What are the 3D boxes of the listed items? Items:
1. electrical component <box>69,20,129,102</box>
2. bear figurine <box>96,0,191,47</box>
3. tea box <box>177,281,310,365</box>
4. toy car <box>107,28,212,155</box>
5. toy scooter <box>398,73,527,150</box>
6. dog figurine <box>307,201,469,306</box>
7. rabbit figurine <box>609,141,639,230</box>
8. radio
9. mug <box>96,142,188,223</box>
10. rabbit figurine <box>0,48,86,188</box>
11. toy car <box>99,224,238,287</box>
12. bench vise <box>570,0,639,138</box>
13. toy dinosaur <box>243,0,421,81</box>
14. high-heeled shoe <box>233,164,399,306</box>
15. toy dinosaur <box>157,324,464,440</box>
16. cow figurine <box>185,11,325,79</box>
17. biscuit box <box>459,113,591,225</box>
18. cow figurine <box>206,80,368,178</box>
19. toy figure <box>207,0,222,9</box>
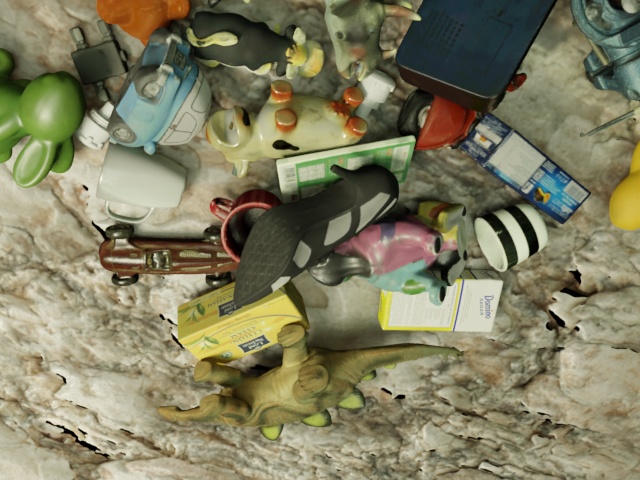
[{"bbox_3d":[-0.276,-0.225,0.681,0.063,0.021,0.093,-14,112,1],"label":"electrical component"},{"bbox_3d":[-0.255,-0.296,0.602,0.120,0.132,0.195,-20,113,47],"label":"bear figurine"},{"bbox_3d":[-0.112,0.114,0.791,0.170,0.068,0.098,-25,134,6],"label":"tea box"},{"bbox_3d":[-0.184,-0.170,0.650,0.103,0.109,0.162,25,145,-30],"label":"toy car"},{"bbox_3d":[0.190,-0.192,0.701,0.135,0.075,0.183,19,105,-11],"label":"toy scooter"},{"bbox_3d":[0.083,0.009,0.765,0.219,0.191,0.108,6,120,31],"label":"dog figurine"},{"bbox_3d":[0.491,-0.070,0.746,0.173,0.122,0.162,-15,108,3],"label":"rabbit figurine"},{"bbox_3d":[0.194,-0.270,0.610,0.131,0.073,0.229,29,99,13],"label":"radio"},{"bbox_3d":[-0.237,-0.071,0.717,0.107,0.081,0.109,13,106,-18],"label":"mug"},{"bbox_3d":[-0.356,-0.144,0.636,0.170,0.121,0.158,0,114,17],"label":"rabbit figurine"},{"bbox_3d":[-0.214,0.024,0.773,0.202,0.053,0.089,3,109,-4],"label":"toy car"},{"bbox_3d":[0.363,-0.246,0.612,0.129,0.240,0.223,-17,96,7],"label":"bench vise"},{"bbox_3d":[-0.023,-0.368,0.548,0.192,0.131,0.404,-18,95,5],"label":"toy dinosaur"},{"bbox_3d":[-0.001,-0.002,0.701,0.248,0.086,0.145,-49,144,14],"label":"high-heeled shoe"},{"bbox_3d":[-0.017,0.212,0.808,0.472,0.105,0.198,-15,144,7],"label":"toy dinosaur"},{"bbox_3d":[-0.074,-0.236,0.651,0.167,0.098,0.068,7,105,-7],"label":"cow figurine"},{"bbox_3d":[0.280,-0.092,0.722,0.202,0.063,0.059,25,111,-34],"label":"biscuit box"},{"bbox_3d":[-0.048,-0.139,0.692,0.195,0.085,0.127,-2,155,-19],"label":"cow figurine"},{"bbox_3d":[-0.167,-0.355,0.606,0.082,0.089,0.180,-46,118,-4],"label":"toy figure"}]
